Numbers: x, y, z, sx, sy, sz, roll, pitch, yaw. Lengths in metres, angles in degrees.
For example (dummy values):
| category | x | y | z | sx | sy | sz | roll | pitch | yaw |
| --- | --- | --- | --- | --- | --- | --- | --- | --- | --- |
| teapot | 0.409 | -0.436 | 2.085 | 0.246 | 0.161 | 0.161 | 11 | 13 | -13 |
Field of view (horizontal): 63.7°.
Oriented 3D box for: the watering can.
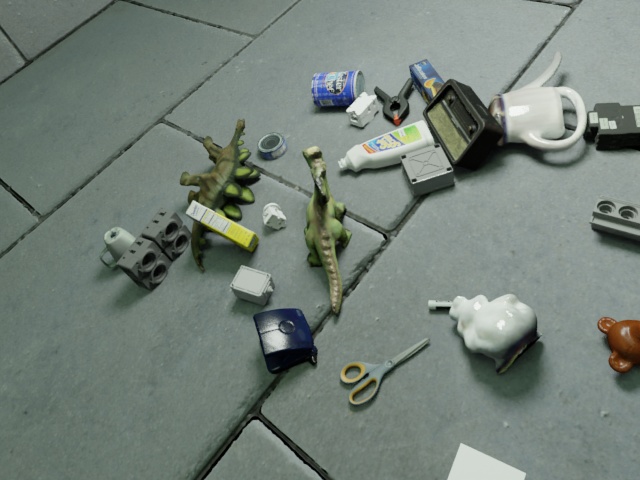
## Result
| category | x | y | z | sx | sy | sz | roll | pitch | yaw |
| --- | --- | --- | --- | --- | --- | --- | --- | --- | --- |
| watering can | 0.545 | -0.351 | 1.317 | 0.224 | 0.102 | 0.356 | -4 | 53 | 16 |

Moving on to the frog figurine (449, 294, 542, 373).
| category | x | y | z | sx | sy | sz | roll | pitch | yaw |
| --- | --- | --- | --- | --- | --- | --- | --- | --- | --- |
| frog figurine | 0.326 | 0.155 | 0.983 | 0.137 | 0.121 | 0.161 | -47 | 63 | 5 |

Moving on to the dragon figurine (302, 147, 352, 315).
| category | x | y | z | sx | sy | sz | roll | pitch | yaw |
| --- | --- | --- | --- | --- | --- | --- | --- | --- | --- |
| dragon figurine | 0.004 | -0.059 | 1.181 | 0.122 | 0.237 | 0.420 | -13 | 48 | 3 |
